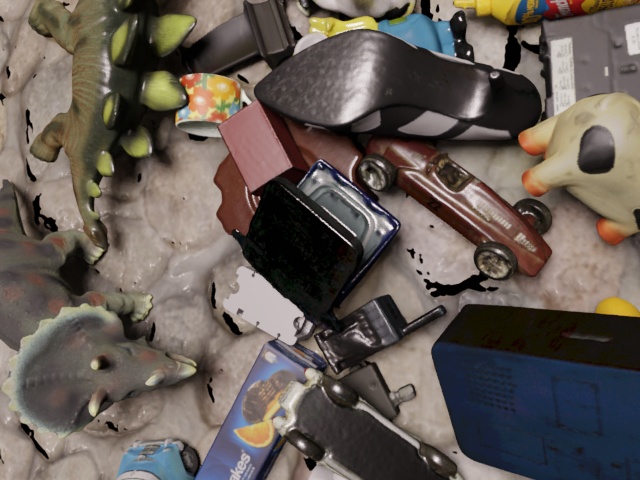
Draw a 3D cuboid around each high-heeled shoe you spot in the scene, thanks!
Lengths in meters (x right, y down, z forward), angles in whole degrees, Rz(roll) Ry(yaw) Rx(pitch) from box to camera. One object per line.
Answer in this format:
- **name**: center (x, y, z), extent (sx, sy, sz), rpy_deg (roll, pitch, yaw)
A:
- **high-heeled shoe**: center (0.075, -0.129, 0.504), extent (0.249, 0.145, 0.086), rpy_deg (7, 89, 21)

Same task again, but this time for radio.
- **radio**: center (0.213, 0.130, 0.422), extent (0.230, 0.073, 0.131), rpy_deg (1, 115, 42)

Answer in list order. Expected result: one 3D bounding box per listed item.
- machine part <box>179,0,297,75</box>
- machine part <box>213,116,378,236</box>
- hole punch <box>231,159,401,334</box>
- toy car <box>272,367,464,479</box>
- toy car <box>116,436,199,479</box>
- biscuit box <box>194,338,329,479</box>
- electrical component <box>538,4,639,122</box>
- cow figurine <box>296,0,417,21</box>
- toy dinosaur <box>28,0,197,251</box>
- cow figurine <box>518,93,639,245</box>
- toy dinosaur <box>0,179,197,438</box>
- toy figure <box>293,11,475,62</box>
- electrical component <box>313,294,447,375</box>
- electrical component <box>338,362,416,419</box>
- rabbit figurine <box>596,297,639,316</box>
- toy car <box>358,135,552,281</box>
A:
- **machine part**: center (-0.095, -0.222, 0.616), extent (0.139, 0.039, 0.084), rpy_deg (-17, 87, 15)
- **machine part**: center (-0.029, -0.054, 0.577), extent (0.180, 0.056, 0.179), rpy_deg (0, 89, 18)
- **hole punch**: center (-0.001, -0.002, 0.505), extent (0.142, 0.092, 0.115), rpy_deg (40, 131, 11)
- **toy car**: center (0.048, 0.200, 0.511), extent (0.202, 0.056, 0.073), rpy_deg (35, 75, 0)
- **toy car**: center (-0.186, 0.307, 0.588), extent (0.109, 0.103, 0.161), rpy_deg (-8, 87, 17)
- **biscuit box**: center (-0.069, 0.206, 0.575), extent (0.063, 0.059, 0.202), rpy_deg (29, 97, 17)
- **electrical component**: center (0.269, -0.144, 0.482), extent (0.134, 0.058, 0.114), rpy_deg (-1, 89, 18)
- **cow figurine**: center (0.017, -0.271, 0.562), extent (0.168, 0.098, 0.068), rpy_deg (25, 99, 36)
- **toy dinosaur**: center (-0.226, -0.219, 0.595), extent (0.199, 0.105, 0.470), rpy_deg (9, 97, 36)
- **cow figurine**: center (0.276, -0.053, 0.436), extent (0.195, 0.127, 0.085), rpy_deg (27, 56, -17)
- **toy dinosaur**: center (-0.312, 0.059, 0.594), extent (0.405, 0.192, 0.131), rpy_deg (38, 97, 15)
- **toy figure**: center (0.058, -0.177, 0.543), extent (0.180, 0.089, 0.082), rpy_deg (-9, 74, 9)
- **electrical component**: center (0.061, 0.082, 0.531), extent (0.119, 0.075, 0.048), rpy_deg (-35, 78, 18)
- **electrical component**: center (0.050, 0.159, 0.558), extent (0.094, 0.021, 0.063), rpy_deg (-29, 79, 16)
- **rabbit figurine**: center (0.307, 0.100, 0.433), extent (0.163, 0.122, 0.173), rpy_deg (20, 113, 21)
- **toy car**: center (0.130, -0.044, 0.507), extent (0.202, 0.053, 0.089), rpy_deg (40, 55, 17)
